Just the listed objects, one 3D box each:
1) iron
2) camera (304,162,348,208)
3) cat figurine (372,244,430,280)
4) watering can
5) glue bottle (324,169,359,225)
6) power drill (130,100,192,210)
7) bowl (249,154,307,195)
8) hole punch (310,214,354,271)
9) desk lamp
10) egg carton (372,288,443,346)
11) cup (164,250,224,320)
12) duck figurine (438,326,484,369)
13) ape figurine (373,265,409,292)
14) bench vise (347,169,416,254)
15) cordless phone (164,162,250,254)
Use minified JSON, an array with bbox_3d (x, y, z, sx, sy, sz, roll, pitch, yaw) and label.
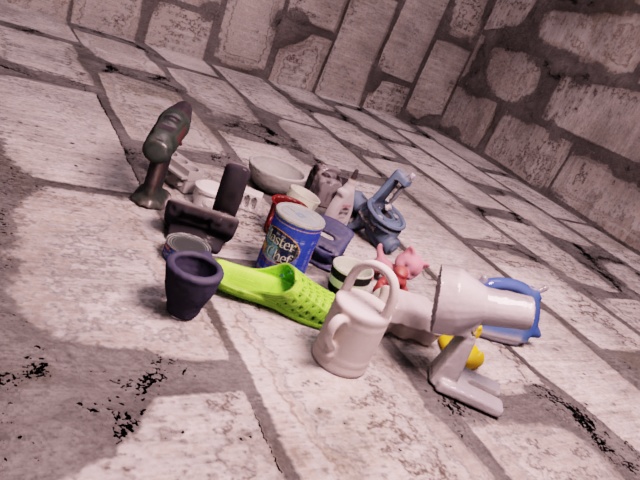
[{"bbox_3d":[0.387,0.138,1.277,0.259,0.141,0.118,14,24,-21],"label":"iron"},{"bbox_3d":[0.040,-0.160,1.674,0.137,0.101,0.143,13,24,-23],"label":"camera"},{"bbox_3d":[0.176,0.055,1.293,0.127,0.118,0.067,29,23,15],"label":"cat figurine"},{"bbox_3d":[0.068,0.118,0.945,0.101,0.194,0.173,25,22,6],"label":"watering can"},{"bbox_3d":[0.062,-0.104,1.473,0.037,0.173,0.078,38,26,33],"label":"glue bottle"},{"bbox_3d":[-0.334,-0.181,1.220,0.076,0.208,0.229,18,22,-10],"label":"power drill"},{"bbox_3d":[-0.125,-0.169,1.572,0.167,0.075,0.167,20,22,-8],"label":"bowl"},{"bbox_3d":[0.012,0.005,1.287,0.108,0.091,0.101,27,22,11],"label":"hole punch"},{"bbox_3d":[0.265,0.165,1.001,0.203,0.213,0.118,24,22,2],"label":"desk lamp"},{"bbox_3d":[0.169,0.149,1.137,0.150,0.069,0.107,16,23,-16],"label":"egg carton"},{"bbox_3d":[-0.206,0.072,0.918,0.091,0.095,0.118,22,22,-2],"label":"cup"},{"bbox_3d":[0.291,0.194,1.130,0.078,0.086,0.104,6,27,-35],"label":"duck figurine"},{"bbox_3d":[0.157,0.095,1.218,0.078,0.092,0.076,21,22,-4],"label":"ape figurine"},{"bbox_3d":[0.147,-0.100,1.484,0.207,0.220,0.122,29,23,16],"label":"bench vise"},{"bbox_3d":[-0.221,-0.081,1.132,0.148,0.185,0.094,15,23,-17],"label":"cordless phone"}]
